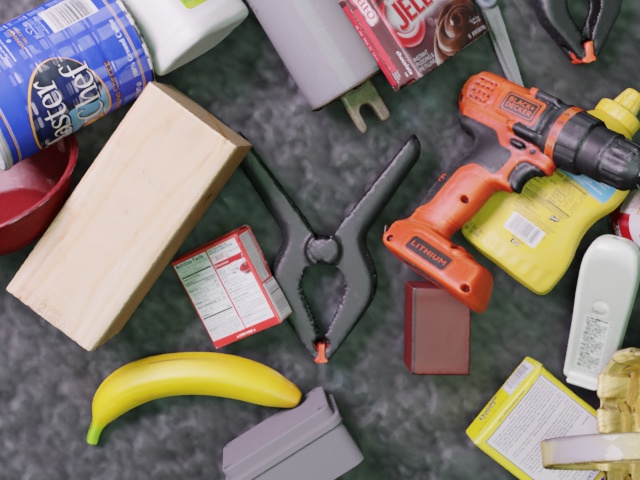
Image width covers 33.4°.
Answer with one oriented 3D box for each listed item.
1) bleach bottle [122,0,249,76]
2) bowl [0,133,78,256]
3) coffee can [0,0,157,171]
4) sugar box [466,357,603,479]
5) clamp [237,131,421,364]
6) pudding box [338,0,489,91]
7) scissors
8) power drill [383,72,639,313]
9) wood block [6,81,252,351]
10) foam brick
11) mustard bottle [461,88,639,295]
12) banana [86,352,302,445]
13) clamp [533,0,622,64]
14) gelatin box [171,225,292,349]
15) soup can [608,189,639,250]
[{"bbox_3d":[-0.170,-0.262,0.879,0.068,0.102,0.251,-34,96,39],"label":"bleach bottle"},{"bbox_3d":[-0.271,-0.035,0.885,0.162,0.162,0.055,-15,131,-2],"label":"bowl"},{"bbox_3d":[-0.218,-0.133,0.857,0.140,0.103,0.103,-33,96,-19],"label":"coffee can"},{"bbox_3d":[0.229,0.196,0.963,0.176,0.048,0.093,39,92,-9],"label":"sugar box"},{"bbox_3d":[-0.006,0.001,0.938,0.164,0.036,0.210,8,96,5],"label":"clamp"},{"bbox_3d":[0.080,-0.188,0.897,0.113,0.039,0.090,-39,99,-42],"label":"pudding box"},{"bbox_3d":[0.158,-0.231,0.937,0.096,0.016,0.202,-36,96,0],"label":"scissors"},{"bbox_3d":[0.156,-0.036,0.885,0.185,0.057,0.187,33,85,37],"label":"power drill"},{"bbox_3d":[-0.156,-0.021,0.890,0.090,0.091,0.206,37,98,0],"label":"wood block"},{"bbox_3d":[0.103,0.076,0.942,0.051,0.053,0.078,0,96,-3],"label":"foam brick"},{"bbox_3d":[0.216,-0.053,0.932,0.096,0.058,0.191,39,92,15],"label":"mustard bottle"},{"bbox_3d":[-0.118,0.130,0.941,0.198,0.037,0.069,-10,118,6],"label":"banana"},{"bbox_3d":[0.230,-0.243,0.929,0.120,0.039,0.171,-17,103,-1],"label":"clamp"},{"bbox_3d":[-0.076,0.041,0.929,0.073,0.030,0.089,-24,96,27],"label":"gelatin box"},{"bbox_3d":[0.298,-0.016,0.919,0.068,0.102,0.068,0,95,-4],"label":"soup can"}]
